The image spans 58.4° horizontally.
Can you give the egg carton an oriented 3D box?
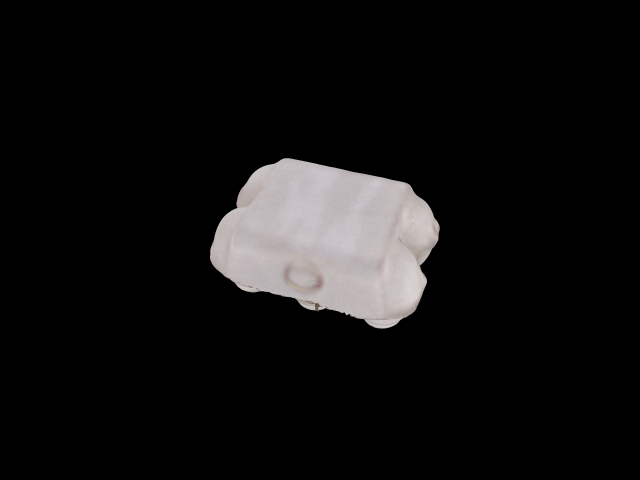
[{"bbox_3d":[0.004,0.001,0.400,0.150,0.069,0.107,13,47,13],"label":"egg carton"}]
